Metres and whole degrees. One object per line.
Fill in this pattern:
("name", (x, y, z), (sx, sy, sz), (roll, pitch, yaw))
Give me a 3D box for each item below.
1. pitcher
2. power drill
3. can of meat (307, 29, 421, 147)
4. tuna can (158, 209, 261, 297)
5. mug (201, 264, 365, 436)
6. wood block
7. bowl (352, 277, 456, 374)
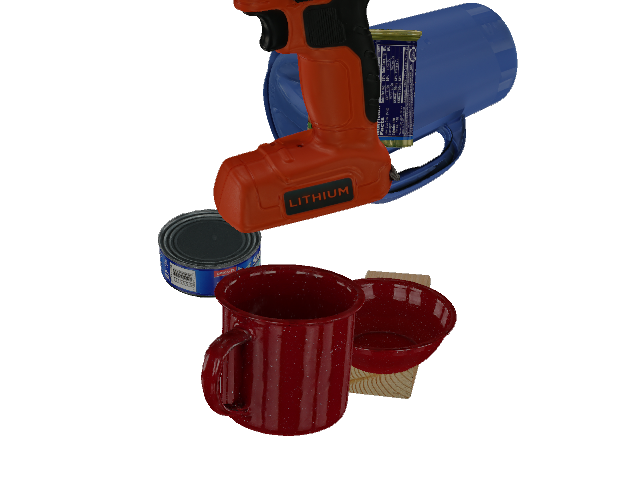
("pitcher", (0.080, -0.145, 1.045), (0.242, 0.149, 0.145), (-23, 31, -30))
("power drill", (-0.025, -0.098, 0.575), (0.184, 0.188, 0.057), (-13, 39, -18))
("can of meat", (0.030, -0.115, 0.800), (0.057, 0.084, 0.102), (-4, 11, -28))
("tuna can", (-0.092, 0.010, 0.896), (0.086, 0.034, 0.086), (1, 34, -1))
("mug", (-0.028, 0.072, 0.661), (0.093, 0.081, 0.117), (17, 24, 34))
("wood block", (0.088, 0.118, 1.392), (0.091, 0.090, 0.206), (5, 19, 10))
("bowl", (0.070, 0.102, 1.195), (0.162, 0.055, 0.162), (0, 27, 0))
